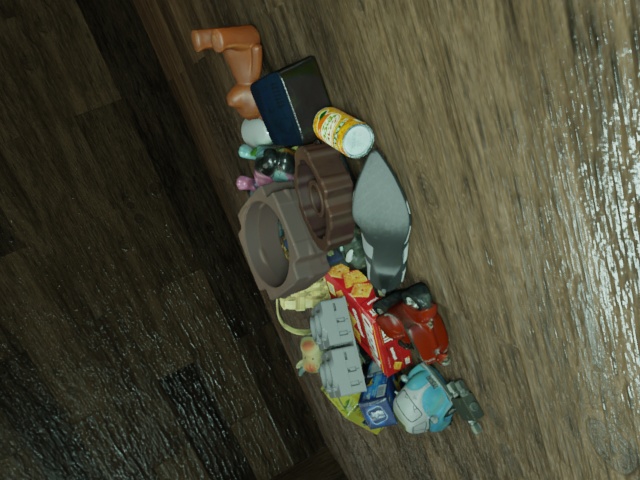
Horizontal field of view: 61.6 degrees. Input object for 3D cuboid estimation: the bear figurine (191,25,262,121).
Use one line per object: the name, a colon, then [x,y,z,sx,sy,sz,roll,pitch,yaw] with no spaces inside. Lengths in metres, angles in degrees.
bear figurine: [-0.168,-0.328,1.086,0.120,0.132,0.195,26,127,45]

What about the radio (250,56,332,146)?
radio: [-0.052,-0.240,0.967,0.131,0.073,0.230,68,167,-16]

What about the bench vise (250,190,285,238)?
bench vise: [-0.113,-0.073,1.340,0.241,0.129,0.223,-104,18,-55]

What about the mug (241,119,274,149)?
mug: [-0.121,-0.257,1.198,0.107,0.081,0.109,15,115,59]

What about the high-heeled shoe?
high-heeled shoe: [0.101,-0.027,0.849,0.145,0.086,0.248,-63,-28,-70]

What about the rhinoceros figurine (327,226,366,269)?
rhinoceros figurine: [0.044,-0.025,1.014,0.190,0.073,0.112,60,154,27]

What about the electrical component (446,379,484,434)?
electrical component: [0.245,0.276,0.890,0.094,0.021,0.063,62,166,12]

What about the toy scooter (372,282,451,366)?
toy scooter: [0.156,0.144,0.883,0.135,0.075,0.184,61,162,4]

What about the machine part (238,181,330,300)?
machine part: [-0.072,0.001,1.049,0.201,0.087,0.201,-42,67,55]

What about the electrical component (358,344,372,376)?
electrical component: [0.123,0.286,1.284,0.115,0.058,0.134,52,162,34]

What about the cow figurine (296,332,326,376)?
cow figurine: [0.007,0.270,1.262,0.194,0.086,0.127,51,-141,-54]

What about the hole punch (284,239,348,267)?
hole punch: [-0.002,-0.003,1.119,0.142,0.116,0.092,50,147,33]

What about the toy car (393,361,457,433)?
toy car: [0.185,0.305,0.996,0.109,0.103,0.161,55,162,36]

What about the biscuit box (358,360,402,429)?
biscuit box: [0.129,0.308,1.109,0.062,0.059,0.203,67,-164,-7]

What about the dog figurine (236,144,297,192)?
dog figurine: [-0.071,-0.146,1.138,0.219,0.191,0.108,6,84,47]

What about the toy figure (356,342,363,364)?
toy figure: [0.065,0.267,1.217,0.058,0.064,0.154,11,145,27]

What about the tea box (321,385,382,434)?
tea box: [0.087,0.359,1.196,0.098,0.068,0.169,40,175,41]

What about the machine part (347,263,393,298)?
machine part: [0.099,0.066,1.029,0.139,0.039,0.084,38,159,57]

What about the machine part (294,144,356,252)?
machine part: [0.008,-0.072,0.891,0.179,0.056,0.179,166,90,-74]
